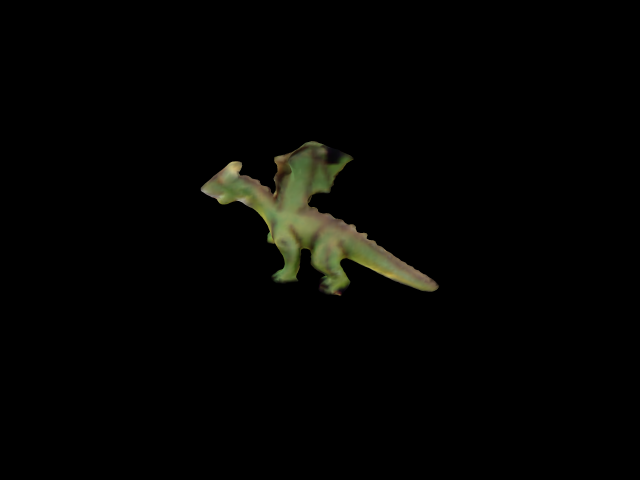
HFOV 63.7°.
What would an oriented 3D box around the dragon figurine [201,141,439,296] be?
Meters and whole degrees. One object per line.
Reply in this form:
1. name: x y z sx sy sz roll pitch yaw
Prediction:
1. dragon figurine: 0.003 -0.043 0.850 0.411 0.237 0.125 8 37 11
